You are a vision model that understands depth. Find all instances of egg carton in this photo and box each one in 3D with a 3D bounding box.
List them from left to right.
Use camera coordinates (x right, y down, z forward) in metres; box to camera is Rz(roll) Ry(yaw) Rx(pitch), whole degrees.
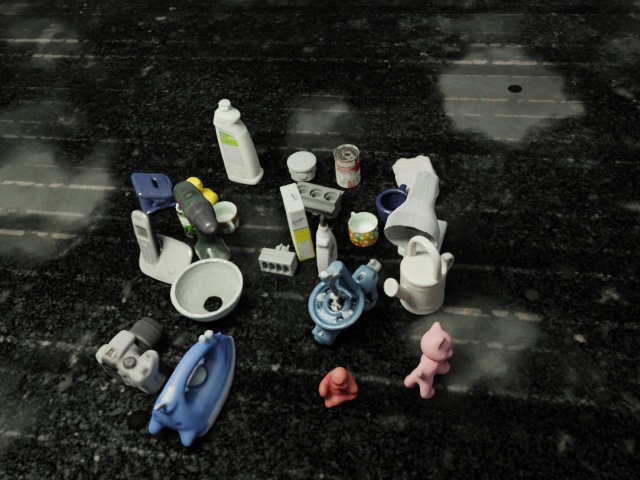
[{"bbox_3d":[0.255,-0.160,1.521,0.107,0.069,0.150,-9,49,-1],"label":"egg carton"}]

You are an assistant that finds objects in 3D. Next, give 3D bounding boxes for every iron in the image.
[{"bbox_3d":[-0.250,0.269,1.155,0.118,0.142,0.258,12,51,17],"label":"iron"}]

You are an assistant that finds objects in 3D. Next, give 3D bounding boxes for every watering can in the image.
[{"bbox_3d":[0.219,0.074,1.237,0.100,0.194,0.173,25,56,26],"label":"watering can"}]

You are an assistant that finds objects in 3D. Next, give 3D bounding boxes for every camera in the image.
[{"bbox_3d":[-0.386,0.235,1.227,0.142,0.101,0.137,19,54,21],"label":"camera"}]

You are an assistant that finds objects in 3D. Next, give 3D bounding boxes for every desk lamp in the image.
[{"bbox_3d":[0.228,-0.041,1.324,0.117,0.214,0.203,12,51,17],"label":"desk lamp"}]

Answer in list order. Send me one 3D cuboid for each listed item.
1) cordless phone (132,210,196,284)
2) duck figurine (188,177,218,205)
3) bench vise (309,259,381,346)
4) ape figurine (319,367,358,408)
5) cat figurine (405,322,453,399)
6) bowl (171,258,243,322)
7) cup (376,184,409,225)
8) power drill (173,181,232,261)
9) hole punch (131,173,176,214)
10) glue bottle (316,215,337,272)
[{"bbox_3d":[-0.376,0.015,1.362,0.147,0.185,0.094,15,52,19],"label":"cordless phone"},{"bbox_3d":[-0.330,-0.130,1.550,0.104,0.086,0.077,11,51,16],"label":"duck figurine"},{"bbox_3d":[0.047,0.096,1.221,0.121,0.220,0.207,15,52,19],"label":"bench vise"},{"bbox_3d":[0.038,0.286,1.141,0.077,0.092,0.076,14,52,18],"label":"ape figurine"},{"bbox_3d":[0.223,0.234,1.148,0.067,0.118,0.128,24,56,25],"label":"cat figurine"},{"bbox_3d":[-0.253,0.127,1.324,0.167,0.075,0.167,-3,49,4],"label":"bowl"},{"bbox_3d":[0.191,-0.077,1.438,0.091,0.095,0.118,16,53,19],"label":"cup"},{"bbox_3d":[-0.278,-0.032,1.377,0.076,0.209,0.229,-27,51,-16],"label":"power drill"},{"bbox_3d":[-0.455,-0.141,1.570,0.101,0.091,0.108,-22,50,-12],"label":"hole punch"},{"bbox_3d":[0.012,0.005,1.335,0.037,0.173,0.078,6,50,12],"label":"glue bottle"}]
